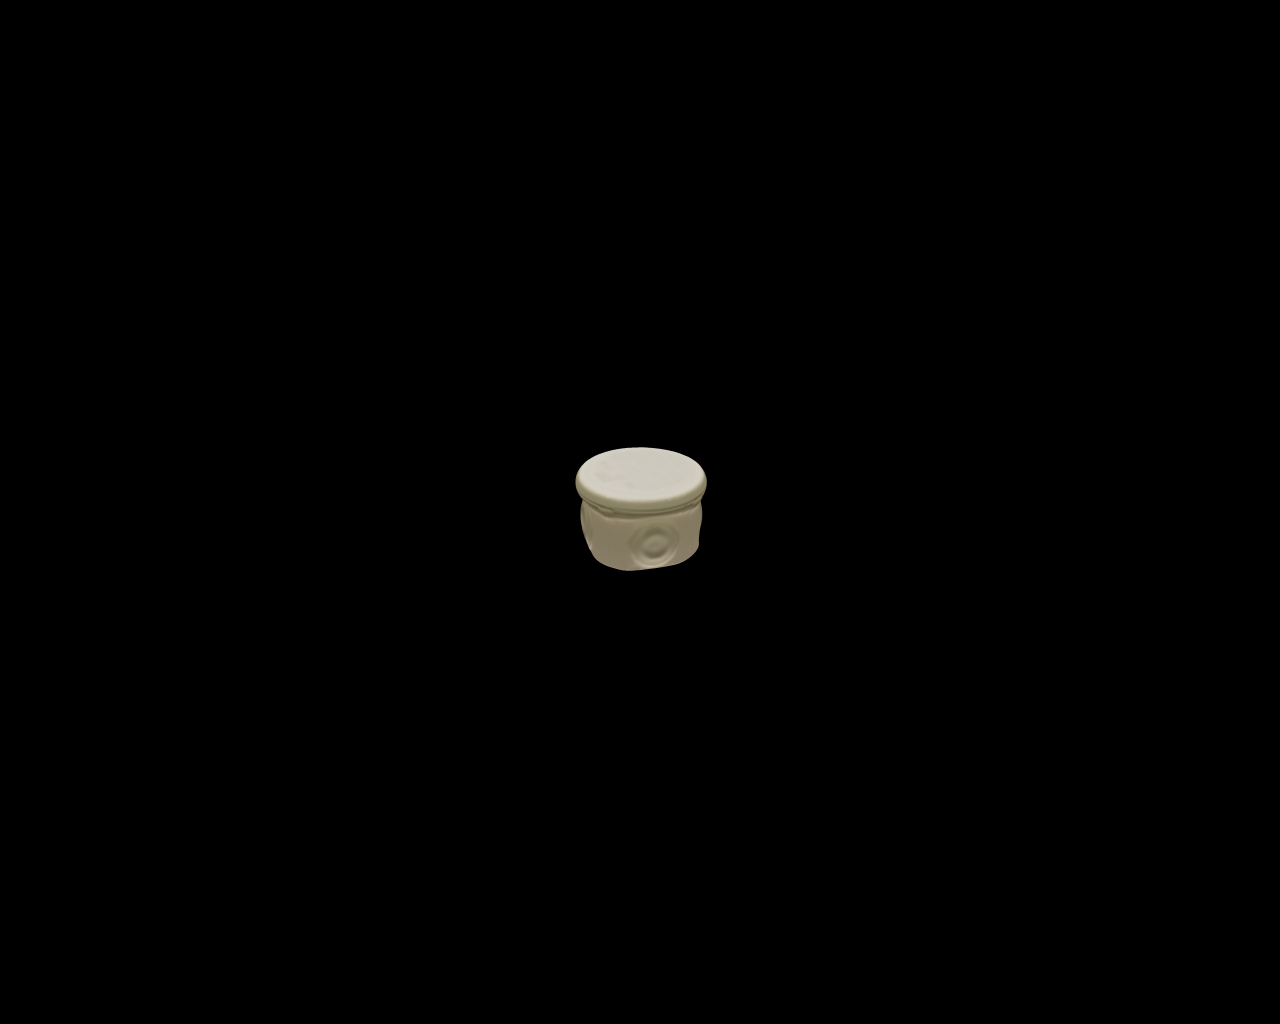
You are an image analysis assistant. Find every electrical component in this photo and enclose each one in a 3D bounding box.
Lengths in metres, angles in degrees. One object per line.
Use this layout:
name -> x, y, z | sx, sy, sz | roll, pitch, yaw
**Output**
electrical component -> 0.001, -0.003, 0.650 | 0.080, 0.050, 0.080 | 0, 27, 0
